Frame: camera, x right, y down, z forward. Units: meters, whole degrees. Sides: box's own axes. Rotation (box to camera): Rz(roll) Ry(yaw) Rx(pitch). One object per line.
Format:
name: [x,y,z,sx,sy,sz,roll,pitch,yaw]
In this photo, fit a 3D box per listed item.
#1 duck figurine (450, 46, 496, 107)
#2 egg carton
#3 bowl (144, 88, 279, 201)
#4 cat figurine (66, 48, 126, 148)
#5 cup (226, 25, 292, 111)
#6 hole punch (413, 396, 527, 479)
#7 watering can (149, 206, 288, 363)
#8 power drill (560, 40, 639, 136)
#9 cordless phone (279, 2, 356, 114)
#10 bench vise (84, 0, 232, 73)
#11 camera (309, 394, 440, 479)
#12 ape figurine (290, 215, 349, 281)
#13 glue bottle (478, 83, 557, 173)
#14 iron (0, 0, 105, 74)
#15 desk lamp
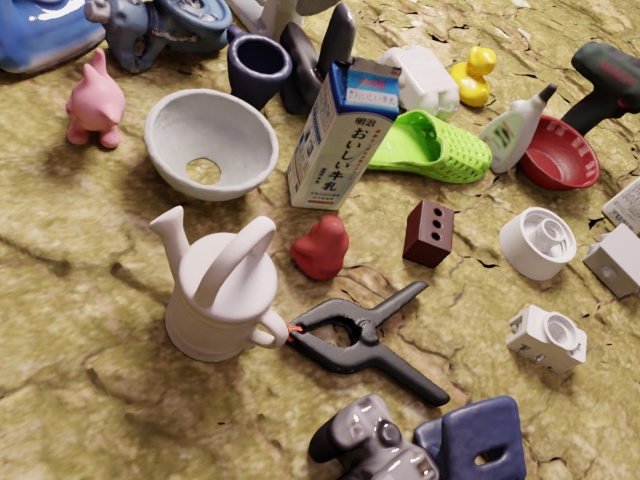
duck figurine: [0.285,-0.301,1.033,0.078,0.086,0.104,3,58,-21]
egg carton: [0.164,-0.263,0.967,0.107,0.069,0.150,-18,67,-31]
bowl: [-0.141,-0.109,0.733,0.168,0.074,0.167,11,55,-16]
cat figurine: [-0.270,-0.174,0.695,0.067,0.117,0.127,3,57,-21]
cup: [-0.104,-0.239,0.822,0.092,0.095,0.117,-31,74,-35]
hole punch: [0.176,0.234,0.632,0.109,0.091,0.101,-7,61,-26]
watering can: [-0.101,0.039,0.577,0.173,0.194,0.101,24,52,-7]
power drill: [0.506,-0.222,0.997,0.076,0.208,0.229,-30,73,-34]
cordless phone: [0.003,-0.286,0.840,0.094,0.185,0.147,-12,64,-28]
bench vise: [-0.194,-0.324,0.760,0.121,0.219,0.208,42,53,8]
camera: [0.038,0.243,0.562,0.137,0.100,0.143,-24,70,-33]
ape figurine: [0.007,0.003,0.712,0.078,0.092,0.076,2,58,-22]
glue bottle: [0.318,-0.186,0.916,0.037,0.173,0.078,-19,67,-31]
iron: [-0.353,-0.325,0.743,0.118,0.141,0.259,42,53,7]
desk lamp: [-0.047,-0.409,0.882,0.118,0.213,0.203,-29,73,-34]
